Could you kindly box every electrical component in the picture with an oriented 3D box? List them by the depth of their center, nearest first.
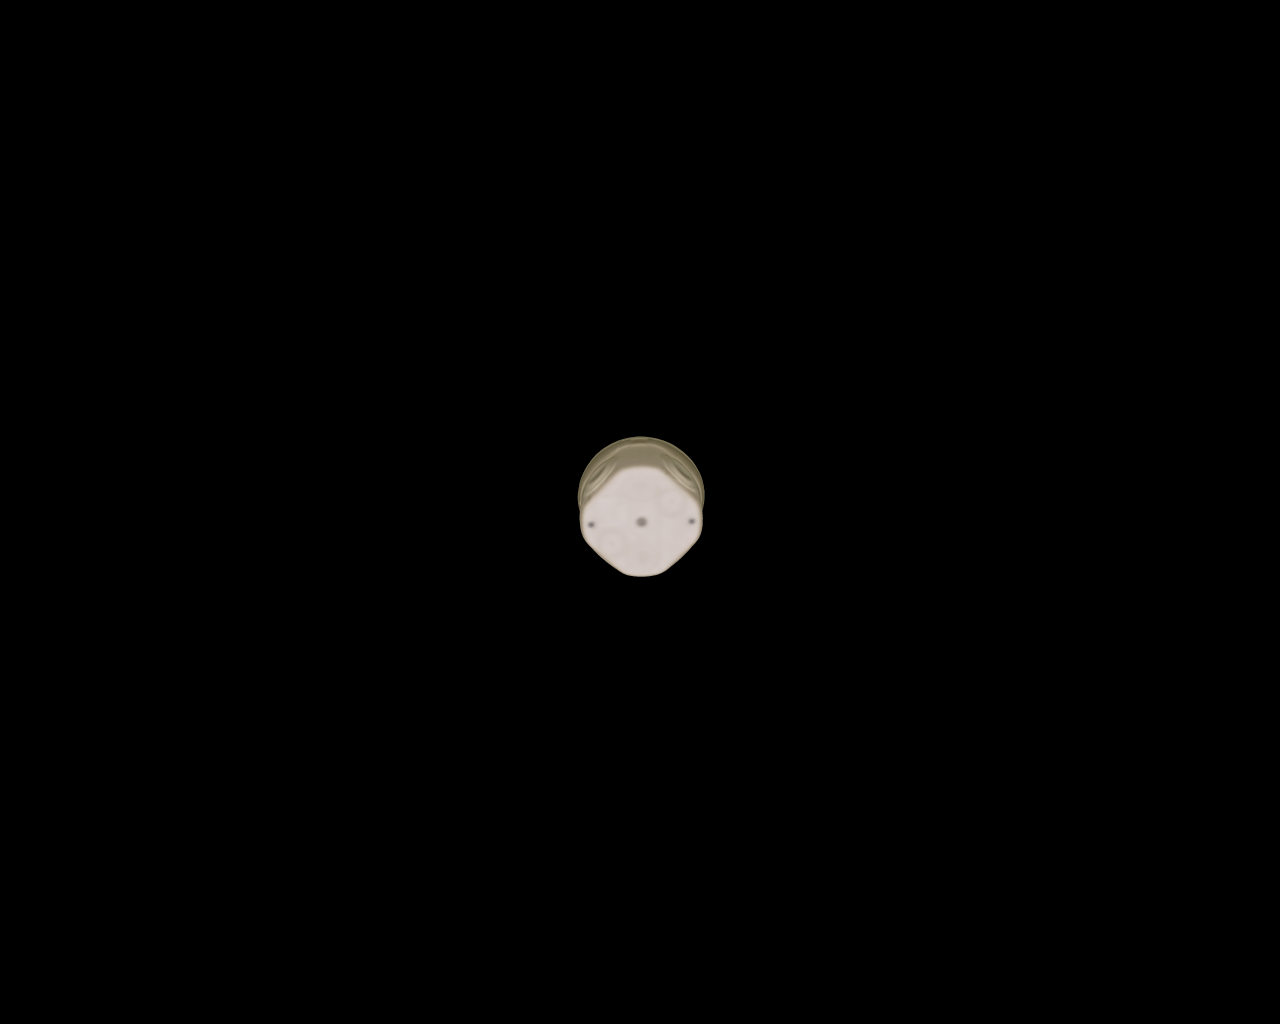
[{"bbox_3d":[0.001,-0.003,0.650,0.080,0.080,0.051,0,21,0],"label":"electrical component"}]
